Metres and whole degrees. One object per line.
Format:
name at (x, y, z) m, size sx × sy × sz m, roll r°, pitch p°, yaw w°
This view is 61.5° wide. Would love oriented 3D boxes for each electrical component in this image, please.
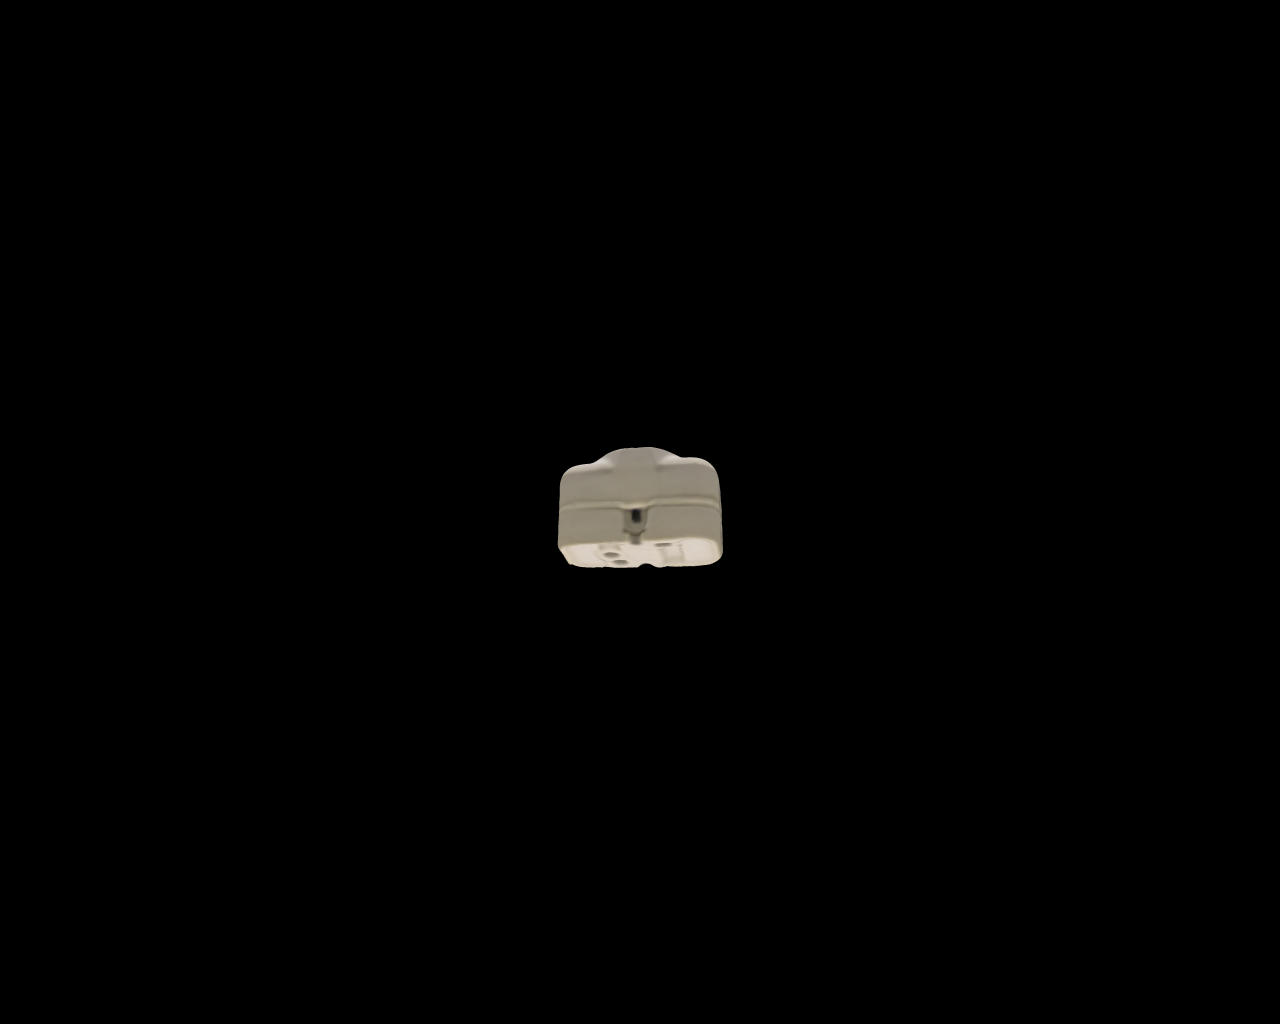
electrical component at (0.001, -0.003, 0.650) m, size 0.095 × 0.059 × 0.053 m, roll -2°, pitch -19°, yaw 7°
